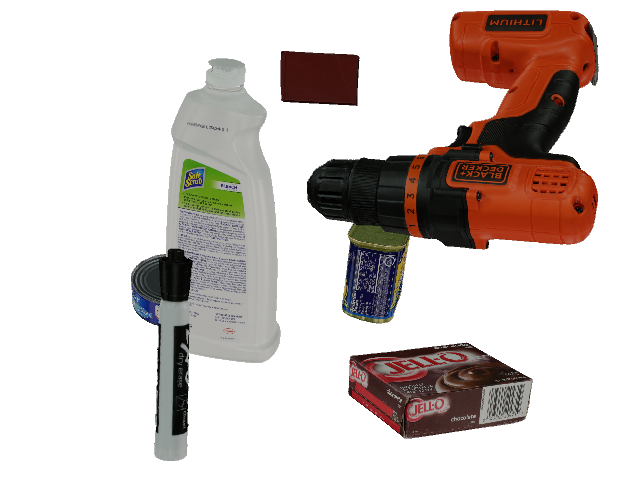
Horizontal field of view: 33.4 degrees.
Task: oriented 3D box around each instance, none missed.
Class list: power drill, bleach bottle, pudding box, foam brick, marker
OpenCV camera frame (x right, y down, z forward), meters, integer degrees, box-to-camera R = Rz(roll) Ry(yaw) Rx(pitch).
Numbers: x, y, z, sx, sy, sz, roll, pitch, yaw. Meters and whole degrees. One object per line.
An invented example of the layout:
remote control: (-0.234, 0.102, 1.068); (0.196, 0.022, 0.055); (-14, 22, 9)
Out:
power drill: (0.099, -0.075, 0.704); (0.185, 0.187, 0.057); (7, -39, 22)
bleach bottle: (-0.077, -0.025, 0.891); (0.102, 0.251, 0.068); (8, 24, 6)
pudding box: (0.090, 0.113, 0.818); (0.113, 0.039, 0.090); (-1, 15, -26)
foam brick: (-0.002, -0.167, 1.096); (0.078, 0.051, 0.053); (2, 11, -5)
marker: (-0.083, 0.065, 0.605); (0.020, 0.121, 0.020); (3, 10, -1)

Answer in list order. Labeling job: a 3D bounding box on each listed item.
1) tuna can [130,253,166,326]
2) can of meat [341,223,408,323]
tuna can: (-0.151, 0.051, 1.098); (0.086, 0.034, 0.086); (4, 34, -3)
can of meat: (0.056, 0.024, 1.061); (0.057, 0.084, 0.102); (10, 22, 9)
